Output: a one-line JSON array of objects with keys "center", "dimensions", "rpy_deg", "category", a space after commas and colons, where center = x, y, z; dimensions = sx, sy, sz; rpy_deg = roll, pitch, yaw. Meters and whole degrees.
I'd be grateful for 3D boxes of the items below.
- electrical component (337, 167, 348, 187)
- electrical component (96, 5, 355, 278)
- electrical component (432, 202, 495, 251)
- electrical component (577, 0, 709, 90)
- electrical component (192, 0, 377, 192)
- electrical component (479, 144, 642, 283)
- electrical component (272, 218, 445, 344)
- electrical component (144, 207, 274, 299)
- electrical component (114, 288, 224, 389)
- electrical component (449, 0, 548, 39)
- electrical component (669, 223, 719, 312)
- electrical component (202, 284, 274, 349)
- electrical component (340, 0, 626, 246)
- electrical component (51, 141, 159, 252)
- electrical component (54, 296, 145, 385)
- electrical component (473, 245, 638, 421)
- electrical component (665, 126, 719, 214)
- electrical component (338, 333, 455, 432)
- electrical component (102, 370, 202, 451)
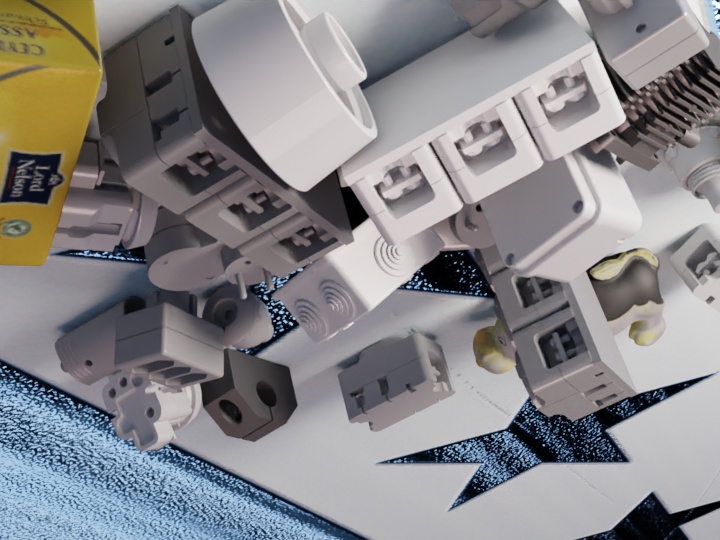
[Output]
[{"center": [0.016, -0.069, 0.701], "dimensions": [0.062, 0.043, 0.043], "rpy_deg": [-13, 149, -1], "category": "electrical component"}, {"center": [-0.076, -0.066, 0.619], "dimensions": [0.062, 0.089, 0.150], "rpy_deg": [-28, 147, 19], "category": "electrical component"}, {"center": [0.080, -0.036, 0.758], "dimensions": [0.077, 0.043, 0.079], "rpy_deg": [-10, -168, -9], "category": "electrical component"}, {"center": [0.139, -0.154, 0.579], "dimensions": [0.047, 0.083, 0.076], "rpy_deg": [-31, 146, 25], "category": "electrical component"}, {"center": [-0.032, -0.103, 0.568], "dimensions": [0.060, 0.108, 0.108], "rpy_deg": [-31, 146, 13], "category": "electrical component"}, {"center": [0.120, -0.057, 0.700], "dimensions": [0.057, 0.113, 0.078], "rpy_deg": [11, 140, -41], "category": "electrical component"}, {"center": [0.000, 0.000, 0.731], "dimensions": [0.100, 0.048, 0.100], "rpy_deg": [-40, -178, -34], "category": "electrical component"}, {"center": [-0.075, -0.014, 0.718], "dimensions": [0.138, 0.073, 0.052], "rpy_deg": [-18, 149, 4], "category": "electrical component"}, {"center": [-0.136, 0.038, 0.774], "dimensions": [0.047, 0.076, 0.066], "rpy_deg": [-17, 152, 28], "category": "electrical component"}, {"center": [0.078, -0.155, 0.595], "dimensions": [0.046, 0.040, 0.040], "rpy_deg": [-31, 146, 35], "category": "electrical component"}, {"center": [0.318, 0.005, 0.928], "dimensions": [0.089, 0.055, 0.050], "rpy_deg": [29, 114, -30], "category": "electrical component"}, {"center": [-0.089, 0.041, 0.832], "dimensions": [0.048, 0.048, 0.062], "rpy_deg": [-25, 154, 16], "category": "electrical component"}, {"center": [0.065, -0.086, 0.621], "dimensions": [0.150, 0.089, 0.061], "rpy_deg": [-28, 123, 9], "category": "electrical component"}, {"center": [-0.157, -0.043, 0.653], "dimensions": [0.057, 0.058, 0.078], "rpy_deg": [5, 143, -26], "category": "electrical component"}, {"center": [-0.193, 0.056, 0.810], "dimensions": [0.081, 0.043, 0.043], "rpy_deg": [-29, 147, 21], "category": "electrical component"}, {"center": [0.141, 0.029, 0.812], "dimensions": [0.062, 0.150, 0.089], "rpy_deg": [-28, 147, 18], "category": "electrical component"}, {"center": [0.255, -0.071, 0.787], "dimensions": [0.048, 0.062, 0.048], "rpy_deg": [-11, 149, -7], "category": "electrical component"}, {"center": [0.031, 0.098, 0.966], "dimensions": [0.089, 0.055, 0.050], "rpy_deg": [-30, 146, 22], "category": "electrical component"}, {"center": [-0.167, 0.105, 0.876], "dimensions": [0.058, 0.078, 0.057], "rpy_deg": [-33, 164, 27], "category": "electrical component"}]
